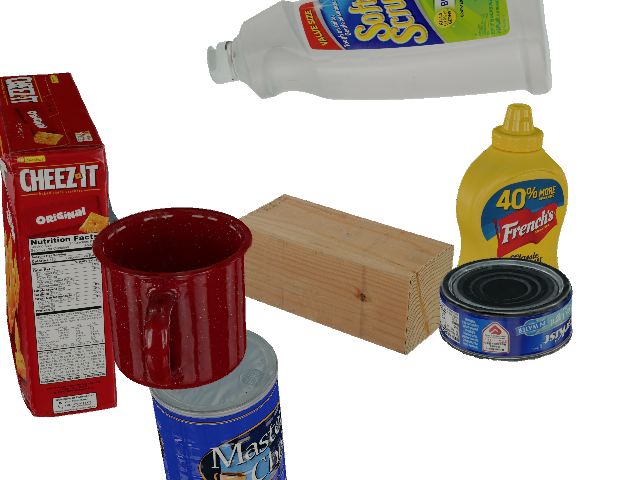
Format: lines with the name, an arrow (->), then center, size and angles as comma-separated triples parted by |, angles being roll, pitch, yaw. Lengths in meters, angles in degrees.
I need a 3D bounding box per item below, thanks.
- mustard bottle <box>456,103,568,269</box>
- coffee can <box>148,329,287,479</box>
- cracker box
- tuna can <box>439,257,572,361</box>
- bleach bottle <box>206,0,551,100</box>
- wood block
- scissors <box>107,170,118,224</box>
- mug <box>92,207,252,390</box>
mustard bottle -> 0.158, -0.018, 0.884 | 0.096, 0.192, 0.058 | -8, 22, -20
coffee can -> -0.081, 0.156, 0.872 | 0.103, 0.140, 0.103 | -2, 35, 1
cracker box -> -0.205, 0.000, 0.808 | 0.072, 0.214, 0.164 | -7, 28, -19
tuna can -> 0.119, 0.042, 0.690 | 0.086, 0.034, 0.086 | -4, 23, 1
bleach bottle -> 0.039, -0.143, 0.792 | 0.251, 0.102, 0.068 | -7, -31, 12
wood block -> 0.022, 0.031, 1.095 | 0.206, 0.091, 0.090 | 18, 31, 29
scissors -> -0.201, -0.029, 1.028 | 0.016, 0.201, 0.096 | -25, 26, 21
mug -> -0.086, 0.041, 0.629 | 0.093, 0.081, 0.117 | -1, 26, -1
